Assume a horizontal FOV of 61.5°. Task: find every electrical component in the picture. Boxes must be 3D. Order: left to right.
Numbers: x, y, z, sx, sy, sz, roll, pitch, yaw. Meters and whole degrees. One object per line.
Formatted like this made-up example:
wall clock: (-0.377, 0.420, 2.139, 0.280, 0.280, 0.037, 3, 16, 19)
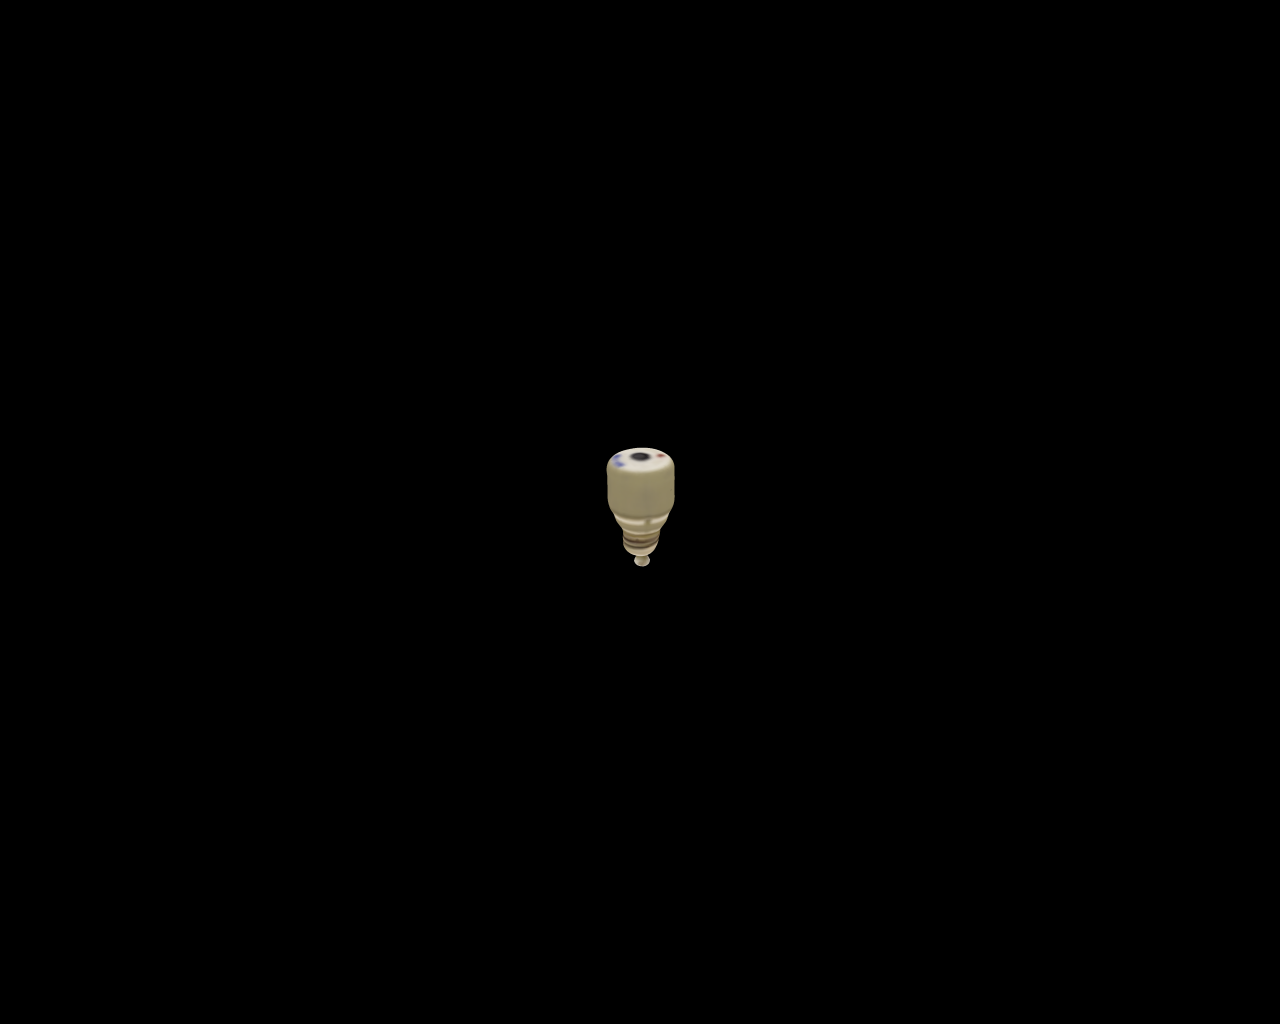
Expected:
electrical component: (0.001, -0.003, 0.650, 0.040, 0.078, 0.040, 0, 26, 0)
